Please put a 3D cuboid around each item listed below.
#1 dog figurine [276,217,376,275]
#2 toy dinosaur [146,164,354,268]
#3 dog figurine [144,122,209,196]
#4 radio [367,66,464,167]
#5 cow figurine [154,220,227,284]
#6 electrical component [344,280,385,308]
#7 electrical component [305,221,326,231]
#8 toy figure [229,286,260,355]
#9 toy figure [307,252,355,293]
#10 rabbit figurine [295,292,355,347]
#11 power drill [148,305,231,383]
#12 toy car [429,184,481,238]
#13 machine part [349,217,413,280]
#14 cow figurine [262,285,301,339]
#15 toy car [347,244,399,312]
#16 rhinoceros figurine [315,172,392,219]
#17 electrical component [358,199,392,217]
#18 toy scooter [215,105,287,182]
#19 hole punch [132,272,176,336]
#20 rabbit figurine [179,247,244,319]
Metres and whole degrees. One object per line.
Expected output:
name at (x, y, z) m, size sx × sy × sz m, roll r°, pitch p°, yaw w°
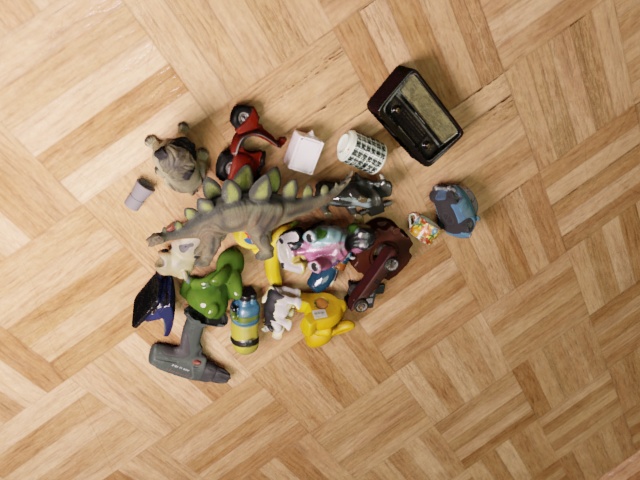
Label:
dog figurine at (0.026, 0.006, 1.307) m, size 0.219 × 0.192 × 0.108 m, roll -18°, pitch 101°, yaw -42°
toy dinosaur at (-0.141, -0.058, 1.174) m, size 0.471 × 0.105 × 0.198 m, roll -12°, pitch 121°, yaw -22°
dog figurine at (-0.284, -0.140, 1.108) m, size 0.121 × 0.191 × 0.172 m, roll -34°, pitch 124°, yaw -1°
radio at (0.227, -0.290, 1.286) m, size 0.131 × 0.073 × 0.229 m, roll -46°, pitch 121°, yaw 6°
cow figurine at (-0.299, 0.014, 1.248) m, size 0.195 × 0.086 × 0.127 m, roll -36°, pitch 118°, yaw -2°
electrical component at (0.131, 0.149, 1.497) m, size 0.119 × 0.048 × 0.074 m, roll 2°, pitch 116°, yaw -19°
electrical component at (-0.002, -0.005, 1.370) m, size 0.102 × 0.045 × 0.078 m, roll -33°, pitch 102°, yaw -4°
toy figure at (-0.194, 0.211, 1.383) m, size 0.082 × 0.089 × 0.180 m, roll 2°, pitch 118°, yaw -13°
toy figure at (0.029, 0.070, 1.411) m, size 0.064 × 0.058 × 0.154 m, roll 39°, pitch 98°, yaw -24°
rabbit figurine at (0.006, 0.222, 1.468) m, size 0.162 × 0.122 × 0.173 m, roll -12°, pitch 134°, yaw -24°
power drill at (-0.308, 0.271, 1.386) m, size 0.232 × 0.086 × 0.207 m, roll 17°, pitch 117°, yaw -24°
toy car at (0.367, -0.091, 1.436) m, size 0.103 × 0.109 × 0.161 m, roll -37°, pitch 114°, yaw -25°
machine part at (0.163, 0.031, 1.441) m, size 0.179 × 0.056 × 0.179 m, roll -9°, pitch 120°, yaw -16°
cow figurine at (-0.115, 0.191, 1.401) m, size 0.098 × 0.068 × 0.167 m, roll 16°, pitch 122°, yaw -14°
toy car at (0.138, 0.101, 1.385) m, size 0.053 × 0.089 × 0.202 m, roll 25°, pitch 108°, yaw -25°
rhinoceros figurine at (0.083, -0.112, 1.312) m, size 0.190 × 0.112 × 0.073 m, roll -5°, pitch 135°, yaw -4°
electrical component at (0.141, -0.096, 1.386) m, size 0.094 × 0.021 × 0.063 m, roll -18°, pitch 121°, yaw -10°
toy scooter at (-0.150, -0.199, 1.196) m, size 0.135 × 0.075 × 0.183 m, roll 13°, pitch 107°, yaw -25°
hole punch at (-0.374, 0.151, 1.265) m, size 0.092 × 0.142 × 0.115 m, roll 28°, pitch 118°, yaw -28°
rabbit figurine at (-0.243, 0.093, 1.284) m, size 0.121 × 0.159 × 0.170 m, roll 31°, pitch 87°, yaw -21°
